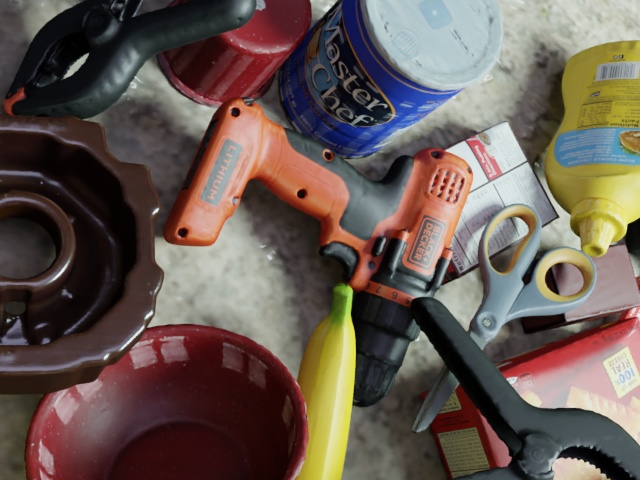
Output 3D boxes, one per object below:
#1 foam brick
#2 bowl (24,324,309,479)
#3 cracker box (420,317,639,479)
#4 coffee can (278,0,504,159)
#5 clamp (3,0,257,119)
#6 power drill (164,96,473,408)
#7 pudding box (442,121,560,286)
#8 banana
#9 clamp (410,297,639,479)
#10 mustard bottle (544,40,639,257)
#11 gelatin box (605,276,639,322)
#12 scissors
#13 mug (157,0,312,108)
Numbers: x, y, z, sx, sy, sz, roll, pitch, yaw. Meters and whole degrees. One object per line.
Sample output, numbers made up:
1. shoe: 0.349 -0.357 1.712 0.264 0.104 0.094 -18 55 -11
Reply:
1. foam brick: 0.194 0.036 0.808 0.078 0.053 0.051 -8 79 -27
2. bowl: -0.086 0.126 0.623 0.162 0.055 0.162 -1 45 1
3. cracker box: 0.185 0.180 0.751 0.163 0.072 0.214 -16 83 -27
4. coffee can: 0.045 -0.127 0.736 0.102 0.141 0.103 7 72 -23
5. clamp: -0.131 -0.140 0.676 0.171 0.039 0.120 -31 54 7
6. power drill: -0.005 0.001 0.712 0.187 0.057 0.184 23 84 -15
7. pudding box: 0.113 -0.029 0.798 0.113 0.039 0.090 -27 89 -27
8. banana: -0.006 0.128 0.646 0.037 0.069 0.197 4 68 14
9. clamp: 0.118 0.142 0.643 0.210 0.036 0.164 27 62 9
10. mustard bottle: 0.224 -0.068 0.819 0.058 0.096 0.191 61 40 -46
11. gelatin box: 0.267 0.082 0.843 0.089 0.030 0.073 42 61 -9
12. scissors: 0.131 0.060 0.724 0.096 0.016 0.201 21 56 1
13. mug: -0.059 -0.158 0.730 0.093 0.082 0.117 -4 77 -26
